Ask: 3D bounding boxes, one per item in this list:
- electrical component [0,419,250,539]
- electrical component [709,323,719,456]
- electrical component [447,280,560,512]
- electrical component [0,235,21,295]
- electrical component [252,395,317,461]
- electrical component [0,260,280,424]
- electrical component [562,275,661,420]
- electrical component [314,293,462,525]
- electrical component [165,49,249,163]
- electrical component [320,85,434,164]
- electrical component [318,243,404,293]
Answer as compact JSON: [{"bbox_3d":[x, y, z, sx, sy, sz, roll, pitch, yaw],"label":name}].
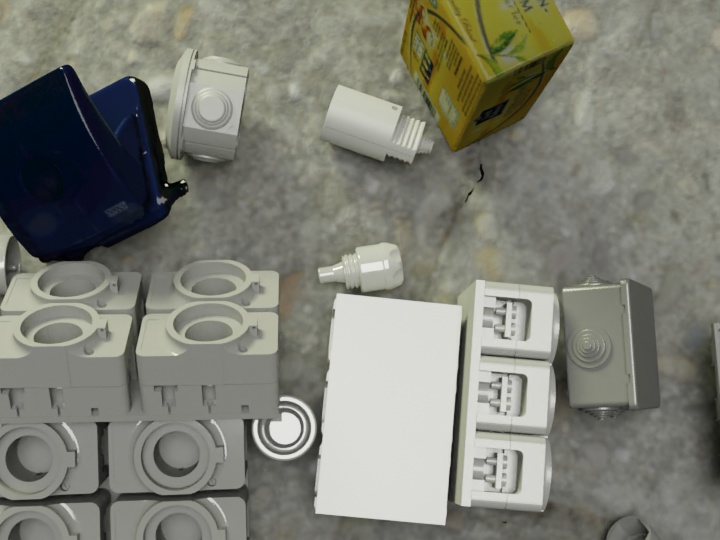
[{"bbox_3d":[-0.171,0.151,0.734,0.186,0.060,0.105,-1,90,-4],"label":"electrical component"},{"bbox_3d":[0.293,0.099,0.775,0.079,0.063,0.121,-2,81,-3],"label":"electrical component"},{"bbox_3d":[0.100,0.089,0.752,0.062,0.089,0.150,5,81,-2],"label":"electrical component"},{"bbox_3d":[-0.287,0.014,0.766,0.077,0.044,0.079,1,81,-3],"label":"electrical component"},{"bbox_3d":[-0.053,0.111,0.758,0.045,0.055,0.045,0,81,-3],"label":"electrical component"},{"bbox_3d":[-0.149,0.046,0.731,0.186,0.105,0.060,-1,121,-3],"label":"electrical component"},{"bbox_3d":[0.177,0.055,0.759,0.048,0.100,0.099,-6,82,25],"label":"electrical component"},{"bbox_3d":[0.019,0.098,0.761,0.089,0.061,0.150,6,81,-2],"label":"electrical component"},{"bbox_3d":[-0.111,-0.117,0.780,0.051,0.080,0.080,9,81,-6],"label":"electrical component"},{"bbox_3d":[0.016,-0.104,0.802,0.081,0.043,0.043,19,80,0],"label":"electrical component"},{"bbox_3d":[0.000,0.000,0.789,0.061,0.035,0.035,-8,82,-2],"label":"electrical component"}]
